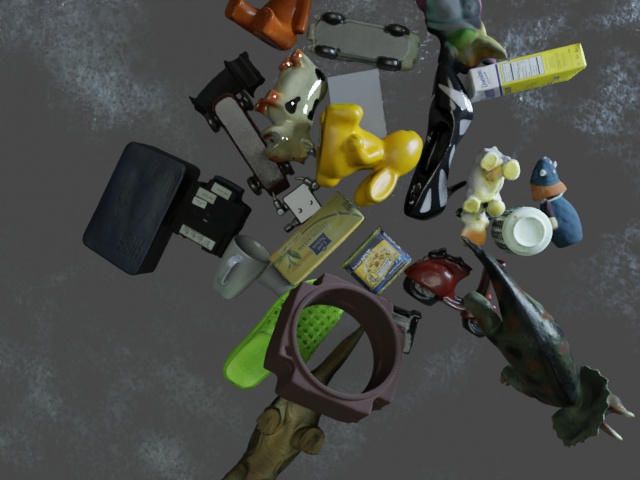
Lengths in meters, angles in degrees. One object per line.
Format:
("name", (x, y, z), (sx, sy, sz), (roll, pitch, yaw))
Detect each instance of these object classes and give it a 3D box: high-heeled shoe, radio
("high-heeled shoe", (0.181, -0.160, 0.901), (0.145, 0.086, 0.248), (-22, 108, -25))
("radio", (-0.335, -0.061, 1.007), (0.131, 0.073, 0.229), (28, 94, 7))

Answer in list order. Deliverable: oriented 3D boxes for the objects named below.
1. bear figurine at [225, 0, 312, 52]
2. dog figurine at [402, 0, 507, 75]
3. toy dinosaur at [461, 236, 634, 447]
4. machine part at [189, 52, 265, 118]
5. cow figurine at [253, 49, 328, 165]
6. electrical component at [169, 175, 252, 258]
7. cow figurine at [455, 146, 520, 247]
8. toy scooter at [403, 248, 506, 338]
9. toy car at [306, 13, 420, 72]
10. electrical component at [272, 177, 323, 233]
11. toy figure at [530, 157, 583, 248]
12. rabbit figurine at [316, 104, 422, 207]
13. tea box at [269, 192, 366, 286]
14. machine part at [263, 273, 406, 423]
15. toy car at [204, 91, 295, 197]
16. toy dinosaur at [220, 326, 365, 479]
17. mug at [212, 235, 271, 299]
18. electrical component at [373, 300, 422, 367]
("bear figurine", (-0.052, -0.433, 0.926), (0.120, 0.132, 0.195), (39, 104, 31))
("dog figurine", (0.245, -0.389, 0.901), (0.191, 0.108, 0.219), (-44, 91, 4))
("toy dinosaur", (0.342, 0.176, 0.836), (0.131, 0.192, 0.404), (-42, 116, -4))
("machine part", (-0.172, -0.278, 0.990), (0.139, 0.039, 0.084), (-35, 84, 8))
("cow figurine", (-0.045, -0.217, 0.935), (0.127, 0.085, 0.195), (32, 69, -20))
("electrical component", (-0.196, -0.049, 0.996), (0.115, 0.058, 0.134), (31, 95, 3))
("cow figurine", (0.274, -0.074, 0.921), (0.068, 0.098, 0.167), (15, 112, -2))
("toy scooter", (0.244, 0.071, 0.932), (0.184, 0.075, 0.135), (31, 97, 2))
("toy car", (0.075, -0.348, 0.948), (0.202, 0.056, 0.073), (14, 100, 8))
("electrical component", (-0.038, -0.069, 0.979), (0.102, 0.045, 0.078), (-30, 87, 8))
("toy figure", (0.395, -0.064, 0.912), (0.058, 0.064, 0.154), (-22, 90, 24))
("rabbit figurine", (0.082, -0.137, 0.864), (0.173, 0.122, 0.162), (1, 86, -12))
("tea box", (-0.002, -0.003, 0.950), (0.169, 0.098, 0.068), (-45, 85, 8))
("machine part", (0.028, 0.168, 0.853), (0.201, 0.087, 0.201), (26, 57, -10))
("toy car", (-0.124, -0.172, 0.975), (0.089, 0.053, 0.202), (-33, 104, 4))
("toy dinosaur", (-0.052, 0.310, 0.917), (0.105, 0.198, 0.471), (42, 89, 3))
("mug", (-0.151, 0.058, 0.973), (0.081, 0.109, 0.107), (35, 109, 5))
("electrical component", (0.132, 0.175, 0.964), (0.075, 0.048, 0.119), (16, 94, 7))
